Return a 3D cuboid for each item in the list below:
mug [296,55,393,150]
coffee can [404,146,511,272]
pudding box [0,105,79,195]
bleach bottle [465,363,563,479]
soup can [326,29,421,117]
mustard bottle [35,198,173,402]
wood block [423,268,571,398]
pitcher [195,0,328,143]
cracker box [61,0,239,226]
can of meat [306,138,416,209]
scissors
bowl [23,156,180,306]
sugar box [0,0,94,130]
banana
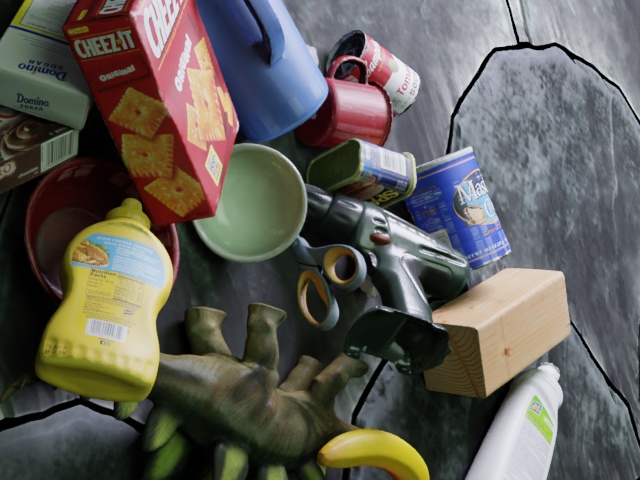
[{"bbox_3d":[0.026,-0.155,1.237,0.081,0.093,0.117,4,101,-38],"label":"mug"},{"bbox_3d":[0.164,-0.033,1.322,0.102,0.103,0.140,-24,93,-45],"label":"coffee can"},{"bbox_3d":[-0.281,-0.085,0.931,0.113,0.090,0.039,-34,145,-46],"label":"pudding box"},{"bbox_3d":[0.257,0.256,1.345,0.102,0.068,0.250,53,45,-18],"label":"bleach bottle"},{"bbox_3d":[0.066,-0.203,1.312,0.102,0.069,0.068,31,57,-34],"label":"soup can"},{"bbox_3d":[-0.176,0.041,0.911,0.096,0.058,0.191,14,50,-13],"label":"mustard bottle"},{"bbox_3d":[0.219,0.110,1.324,0.205,0.090,0.091,-24,110,-45],"label":"wood block"},{"bbox_3d":[-0.090,-0.225,1.112,0.242,0.145,0.149,56,26,-23],"label":"pitcher"},{"bbox_3d":[-0.144,-0.147,0.977,0.164,0.072,0.213,-82,160,-50],"label":"cracker box"},{"bbox_3d":[0.045,-0.073,1.226,0.083,0.102,0.057,15,64,-37],"label":"can of meat"},{"bbox_3d":[-0.007,0.001,1.103,0.016,0.096,0.202,25,36,-43],"label":"scissors"},{"bbox_3d":[-0.211,0.007,0.988,0.161,0.055,0.162,16,66,-39],"label":"bowl"},{"bbox_3d":[-0.236,-0.178,0.977,0.093,0.048,0.176,18,43,-8],"label":"sugar box"},{"bbox_3d":[0.066,0.232,1.097,0.197,0.037,0.069,43,56,-42],"label":"banana"}]
